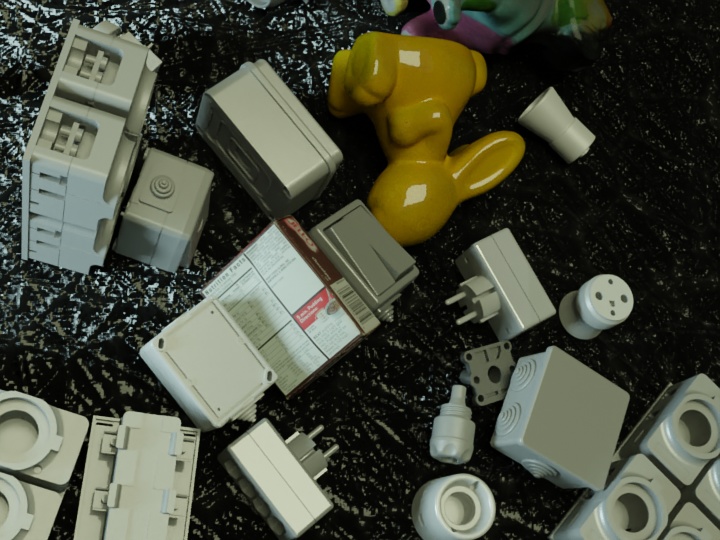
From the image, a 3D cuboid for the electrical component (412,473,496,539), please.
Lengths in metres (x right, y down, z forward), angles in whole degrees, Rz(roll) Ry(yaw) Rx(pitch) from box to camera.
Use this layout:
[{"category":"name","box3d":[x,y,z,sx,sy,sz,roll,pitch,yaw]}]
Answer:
[{"category":"electrical component","box3d":[0.074,0.186,0.834,0.055,0.047,0.055,6,70,-16]}]

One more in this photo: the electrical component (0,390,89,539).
[{"category":"electrical component","box3d":[-0.293,0.125,0.733,0.186,0.060,0.105,20,67,-10]}]

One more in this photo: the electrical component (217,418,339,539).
[{"category":"electrical component","box3d":[-0.050,0.147,0.809,0.076,0.047,0.083,-36,85,-25]}]

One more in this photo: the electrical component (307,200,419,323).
[{"category":"electrical component","box3d":[0.000,0.000,0.860,0.096,0.061,0.062,50,46,4]}]

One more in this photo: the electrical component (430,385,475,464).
[{"category":"electrical component","box3d":[0.076,0.123,0.865,0.035,0.035,0.061,16,65,-12]}]

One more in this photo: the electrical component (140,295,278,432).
[{"category":"electrical component","box3d":[-0.112,0.077,0.811,0.062,0.061,0.096,-39,94,-25]}]

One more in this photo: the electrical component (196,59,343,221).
[{"category":"electrical component","box3d":[-0.074,-0.104,0.873,0.057,0.078,0.113,-38,86,-22]}]

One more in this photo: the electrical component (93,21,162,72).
[{"category":"electrical component","box3d":[-0.199,-0.168,0.875,0.055,0.048,0.066,44,64,-7]}]

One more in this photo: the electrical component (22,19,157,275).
[{"category":"electrical component","box3d":[-0.194,-0.077,0.766,0.060,0.186,0.105,17,67,-11]}]

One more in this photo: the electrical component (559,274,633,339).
[{"category":"electrical component","box3d":[0.203,0.032,0.925,0.045,0.055,0.045,6,70,-16]}]

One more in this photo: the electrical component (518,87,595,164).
[{"category":"electrical component","box3d":[0.183,-0.129,0.984,0.065,0.044,0.044,43,65,-5]}]

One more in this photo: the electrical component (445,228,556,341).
[{"category":"electrical component","box3d":[0.107,0.021,0.903,0.076,0.047,0.083,-25,81,-23]}]

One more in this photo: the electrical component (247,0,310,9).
[{"category":"electrical component","box3d":[-0.075,-0.265,0.941,0.057,0.058,0.078,-38,86,-28]}]

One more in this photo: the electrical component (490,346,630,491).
[{"category":"electrical component","box3d":[0.162,0.122,0.875,0.100,0.048,0.099,32,65,-19]}]

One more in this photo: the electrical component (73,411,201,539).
[{"category":"electrical component","box3d":[-0.157,0.165,0.760,0.079,0.063,0.121,10,69,-14]}]

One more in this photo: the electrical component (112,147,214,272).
[{"category":"electrical component","box3d":[-0.146,-0.045,0.819,0.061,0.096,0.061,21,67,-10]}]

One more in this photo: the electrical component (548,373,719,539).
[{"category":"electrical component","box3d":[0.259,0.187,0.886,0.105,0.060,0.186,45,65,2]}]
